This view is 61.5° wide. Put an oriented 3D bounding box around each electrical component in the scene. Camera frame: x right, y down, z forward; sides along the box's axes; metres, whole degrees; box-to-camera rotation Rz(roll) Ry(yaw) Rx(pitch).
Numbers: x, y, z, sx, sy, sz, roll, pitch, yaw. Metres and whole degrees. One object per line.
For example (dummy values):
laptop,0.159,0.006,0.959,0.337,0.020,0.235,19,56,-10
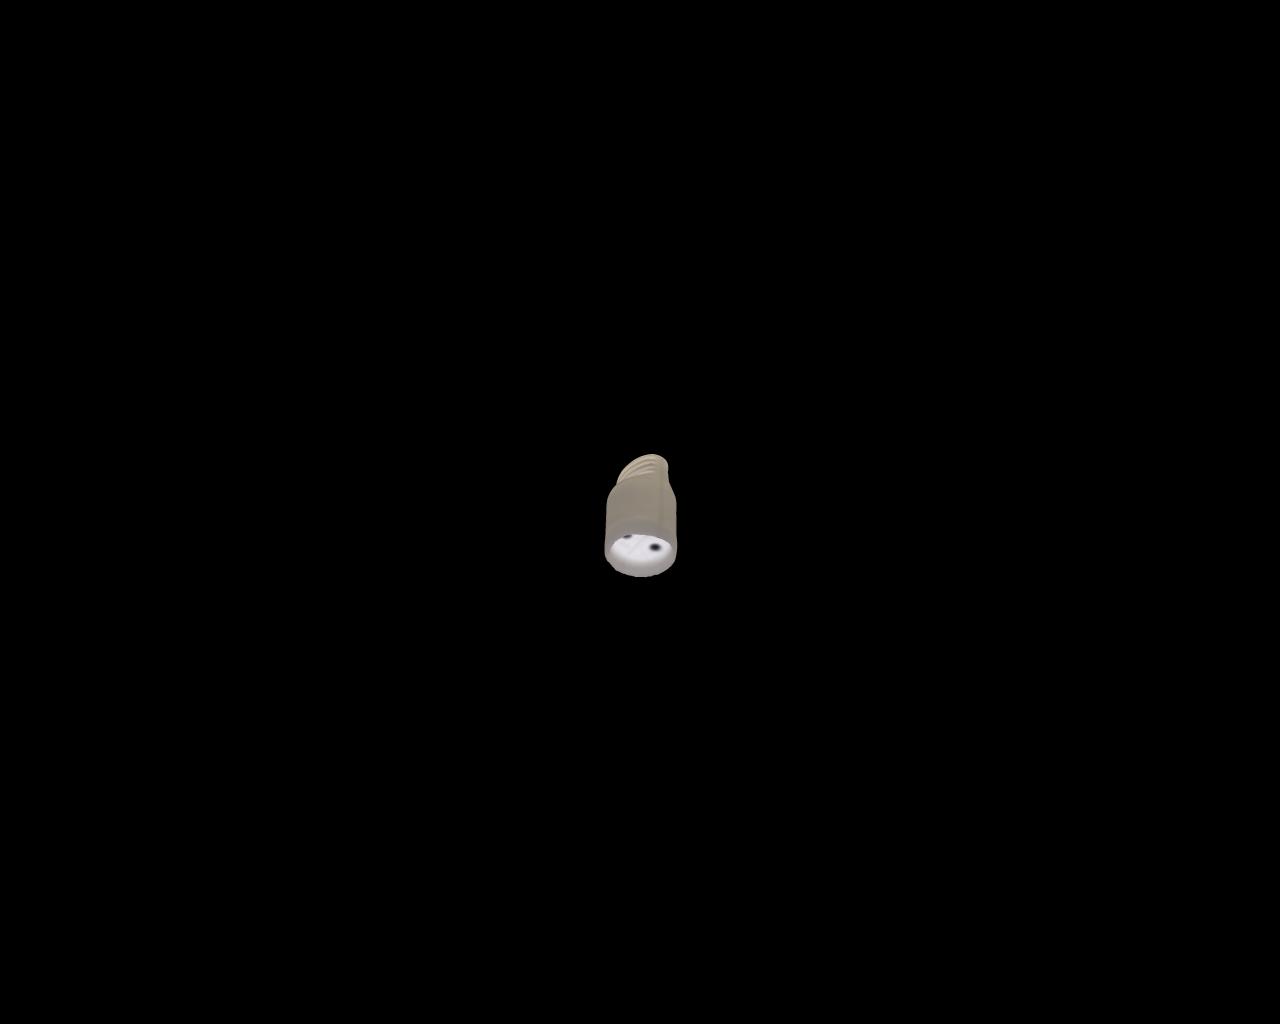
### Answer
electrical component,0.001,-0.003,0.650,0.043,0.081,0.043,0,-43,0
